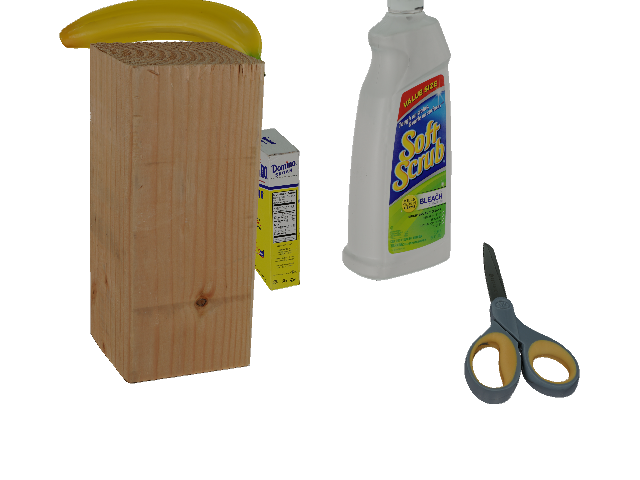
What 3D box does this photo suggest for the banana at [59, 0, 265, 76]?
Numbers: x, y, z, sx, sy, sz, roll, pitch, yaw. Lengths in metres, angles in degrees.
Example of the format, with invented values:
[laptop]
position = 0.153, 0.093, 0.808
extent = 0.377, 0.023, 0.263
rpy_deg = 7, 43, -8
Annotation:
[banana]
position = -0.132, -0.187, 0.943
extent = 0.198, 0.037, 0.069
rpy_deg = 10, 47, 16

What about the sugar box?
[sugar box]
position = -0.058, -0.038, 1.297
extent = 0.048, 0.176, 0.093
rpy_deg = -11, 26, -18

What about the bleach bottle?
[bleach bottle]
position = 0.069, -0.097, 0.951
extent = 0.102, 0.251, 0.068
rpy_deg = -14, 24, -29

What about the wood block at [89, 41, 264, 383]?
[wood block]
position = -0.098, -0.022, 0.707
extent = 0.090, 0.206, 0.090
rpy_deg = -5, 21, -27

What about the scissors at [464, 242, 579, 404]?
[scissors]
position = 0.166, 0.065, 0.871
extent = 0.096, 0.016, 0.201
rpy_deg = 10, 36, 12
